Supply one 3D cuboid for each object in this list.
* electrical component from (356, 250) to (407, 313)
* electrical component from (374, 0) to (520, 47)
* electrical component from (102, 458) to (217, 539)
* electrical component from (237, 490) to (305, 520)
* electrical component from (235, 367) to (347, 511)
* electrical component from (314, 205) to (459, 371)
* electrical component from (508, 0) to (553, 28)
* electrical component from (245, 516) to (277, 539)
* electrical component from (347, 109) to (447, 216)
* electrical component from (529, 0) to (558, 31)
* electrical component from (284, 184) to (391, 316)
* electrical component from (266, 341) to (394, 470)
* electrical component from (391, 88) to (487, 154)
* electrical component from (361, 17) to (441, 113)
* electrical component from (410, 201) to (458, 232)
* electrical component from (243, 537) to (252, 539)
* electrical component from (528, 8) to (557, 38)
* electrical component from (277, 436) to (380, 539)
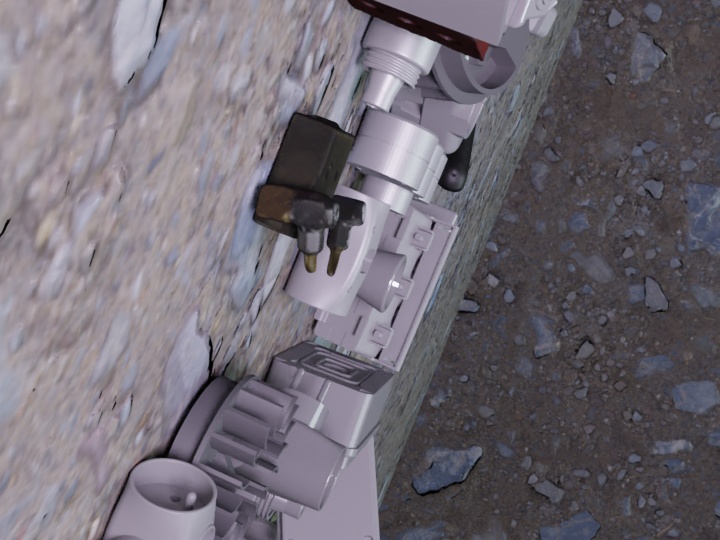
[{"bbox_3d":[0.000,0.000,0.767,0.045,0.055,0.045,23,90,-81],"label":"electrical component"},{"bbox_3d":[0.033,-0.167,0.429,0.150,0.089,0.061,85,29,-72],"label":"electrical component"},{"bbox_3d":[-0.107,0.143,0.520,0.079,0.044,0.077,-45,156,-66],"label":"electrical component"},{"bbox_3d":[-0.065,0.146,0.717,0.043,0.062,0.043,23,90,-81],"label":"electrical component"},{"bbox_3d":[-0.044,0.100,0.679,0.043,0.077,0.079,90,24,-67],"label":"electrical component"},{"bbox_3d":[0.015,0.007,0.842,0.063,0.079,0.121,27,86,-59],"label":"electrical component"},{"bbox_3d":[0.071,-0.190,0.584,0.048,0.100,0.099,-28,141,-57],"label":"electrical component"},{"bbox_3d":[-0.088,0.230,0.859,0.062,0.043,0.043,-52,163,-58],"label":"electrical component"},{"bbox_3d":[0.021,-0.061,0.753,0.138,0.052,0.073,16,97,-81],"label":"electrical component"},{"bbox_3d":[0.105,-0.188,0.773,0.066,0.047,0.076,-40,-155,8],"label":"electrical component"},{"bbox_3d":[-0.012,-0.013,0.703,0.079,0.043,0.077,4,109,-81],"label":"electrical component"},{"bbox_3d":[-0.026,0.096,0.783,0.113,0.078,0.057,-15,124,-79],"label":"electrical component"},{"bbox_3d":[0.061,-0.132,0.786,0.095,0.059,0.053,97,18,-60],"label":"electrical component"},{"bbox_3d":[0.021,-0.123,0.623,0.043,0.043,0.062,12,101,-81],"label":"electrical component"},{"bbox_3d":[0.039,-0.021,0.914,0.047,0.066,0.076,65,48,-78],"label":"electrical component"},{"bbox_3d":[-0.093,0.224,0.797,0.055,0.047,0.055,23,90,-81],"label":"electrical component"},{"bbox_3d":[0.110,-0.214,0.849,0.057,0.078,0.058,1,118,-61],"label":"electrical component"},{"bbox_3d":[-0.027,0.172,0.850,0.057,0.078,0.113,99,-12,-67],"label":"electrical component"}]
